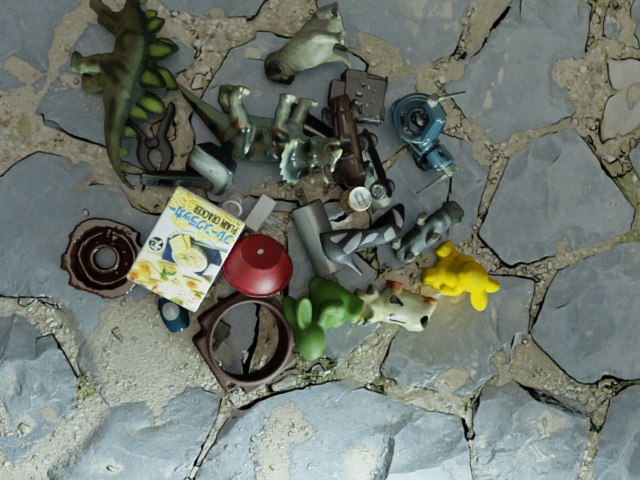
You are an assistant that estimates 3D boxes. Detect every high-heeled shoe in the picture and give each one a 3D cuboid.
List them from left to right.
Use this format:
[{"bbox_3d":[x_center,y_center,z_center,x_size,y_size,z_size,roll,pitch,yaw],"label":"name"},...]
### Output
[{"bbox_3d":[0.096,-0.034,1.213,0.145,0.086,0.249,48,58,-21],"label":"high-heeled shoe"}]

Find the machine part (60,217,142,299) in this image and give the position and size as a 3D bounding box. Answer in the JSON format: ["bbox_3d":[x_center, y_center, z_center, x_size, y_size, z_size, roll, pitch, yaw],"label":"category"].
[{"bbox_3d":[-0.461,0.038,1.157,0.179,0.056,0.179,0,91,-10],"label":"machine part"}]

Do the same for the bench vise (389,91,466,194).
[{"bbox_3d":[0.240,-0.243,1.192,0.129,0.240,0.223,-23,80,-5],"label":"bench vise"}]

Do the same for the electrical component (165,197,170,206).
[{"bbox_3d":[-0.297,-0.061,1.188,0.102,0.045,0.078,-6,92,-10],"label":"electrical component"}]

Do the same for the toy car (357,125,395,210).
[{"bbox_3d":[0.118,-0.169,1.244,0.056,0.073,0.201,-19,96,30],"label":"toy car"}]

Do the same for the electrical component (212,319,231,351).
[{"bbox_3d":[-0.234,0.201,1.221,0.063,0.021,0.094,31,85,-10],"label":"electrical component"}]

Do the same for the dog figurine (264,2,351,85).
[{"bbox_3d":[-0.037,-0.443,1.206,0.191,0.121,0.172,-9,51,12],"label":"dog figurine"}]

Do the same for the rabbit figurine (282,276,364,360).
[{"bbox_3d":[-0.003,0.173,1.174,0.159,0.121,0.170,43,59,-24],"label":"rabbit figurine"}]

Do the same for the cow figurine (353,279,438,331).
[{"bbox_3d":[0.166,0.160,1.265,0.195,0.085,0.127,22,82,-11],"label":"cow figurine"}]

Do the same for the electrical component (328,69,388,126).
[{"bbox_3d":[0.086,-0.329,1.243,0.134,0.058,0.114,5,90,-11],"label":"electrical component"}]

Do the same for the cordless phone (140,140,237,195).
[{"bbox_3d":[-0.279,-0.150,1.128,0.184,0.146,0.088,-4,76,-24],"label":"cordless phone"}]

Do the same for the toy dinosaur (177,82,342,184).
[{"bbox_3d":[-0.136,-0.231,1.172,0.405,0.131,0.192,11,100,11],"label":"toy dinosaur"}]

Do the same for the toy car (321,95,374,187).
[{"bbox_3d":[0.059,-0.217,1.187,0.089,0.053,0.202,-7,99,27],"label":"toy car"}]

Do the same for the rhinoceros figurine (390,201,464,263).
[{"bbox_3d":[0.255,-0.017,1.261,0.190,0.112,0.073,-41,70,6],"label":"rhinoceros figurine"}]

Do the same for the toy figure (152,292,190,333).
[{"bbox_3d":[-0.333,0.125,1.184,0.064,0.058,0.154,-23,94,-31],"label":"toy figure"}]

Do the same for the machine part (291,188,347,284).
[{"bbox_3d":[-0.003,-0.004,1.229,0.079,0.079,0.243,-23,95,-9],"label":"machine part"}]

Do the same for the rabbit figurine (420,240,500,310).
[{"bbox_3d":[0.333,0.091,1.245,0.162,0.173,0.122,42,81,-5],"label":"rabbit figurine"}]

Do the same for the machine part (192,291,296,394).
[{"bbox_3d":[-0.161,0.218,1.185,0.201,0.087,0.201,-33,97,-19],"label":"machine part"}]

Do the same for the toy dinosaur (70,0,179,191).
[{"bbox_3d":[-0.401,-0.344,1.111,0.199,0.105,0.471,11,89,0],"label":"toy dinosaur"}]

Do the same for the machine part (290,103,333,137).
[{"bbox_3d":[-0.018,-0.257,1.237,0.139,0.039,0.084,25,80,-9],"label":"machine part"}]
